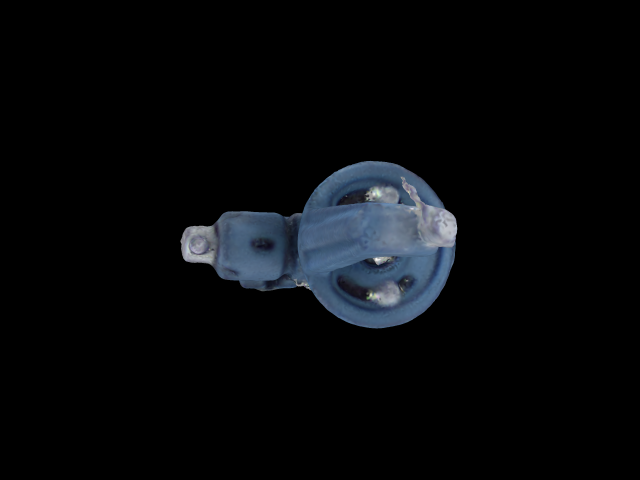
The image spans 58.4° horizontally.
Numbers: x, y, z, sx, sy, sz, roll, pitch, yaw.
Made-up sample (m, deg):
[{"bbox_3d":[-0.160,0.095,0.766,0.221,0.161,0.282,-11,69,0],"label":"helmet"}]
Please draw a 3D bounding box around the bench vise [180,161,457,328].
[{"bbox_3d":[0.007,0.013,0.399,0.207,0.219,0.121,-18,86,-1],"label":"bench vise"}]
